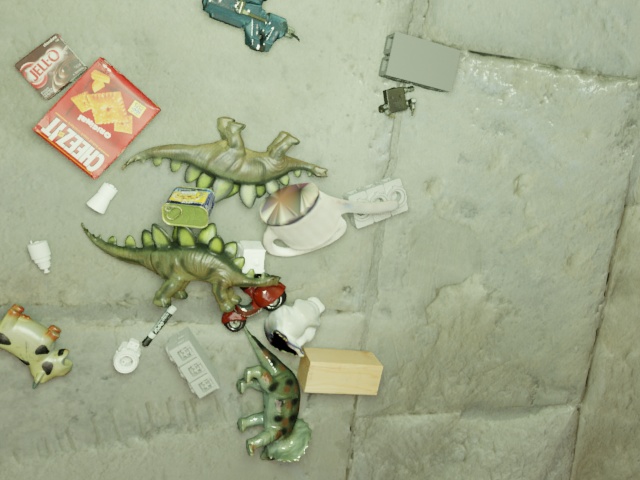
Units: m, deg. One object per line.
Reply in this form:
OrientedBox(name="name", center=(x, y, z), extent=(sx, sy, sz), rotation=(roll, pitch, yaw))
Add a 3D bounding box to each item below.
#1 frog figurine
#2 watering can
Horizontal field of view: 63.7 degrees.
OrientedBox(name="frog figurine", center=(-0.066, 0.210, 1.345), extent=(0.137, 0.121, 0.163), rotation=(38, 54, -12))
OrientedBox(name="watering can", center=(0.004, -0.063, 1.243), extent=(0.346, 0.106, 0.220), rotation=(-25, 143, 13))
